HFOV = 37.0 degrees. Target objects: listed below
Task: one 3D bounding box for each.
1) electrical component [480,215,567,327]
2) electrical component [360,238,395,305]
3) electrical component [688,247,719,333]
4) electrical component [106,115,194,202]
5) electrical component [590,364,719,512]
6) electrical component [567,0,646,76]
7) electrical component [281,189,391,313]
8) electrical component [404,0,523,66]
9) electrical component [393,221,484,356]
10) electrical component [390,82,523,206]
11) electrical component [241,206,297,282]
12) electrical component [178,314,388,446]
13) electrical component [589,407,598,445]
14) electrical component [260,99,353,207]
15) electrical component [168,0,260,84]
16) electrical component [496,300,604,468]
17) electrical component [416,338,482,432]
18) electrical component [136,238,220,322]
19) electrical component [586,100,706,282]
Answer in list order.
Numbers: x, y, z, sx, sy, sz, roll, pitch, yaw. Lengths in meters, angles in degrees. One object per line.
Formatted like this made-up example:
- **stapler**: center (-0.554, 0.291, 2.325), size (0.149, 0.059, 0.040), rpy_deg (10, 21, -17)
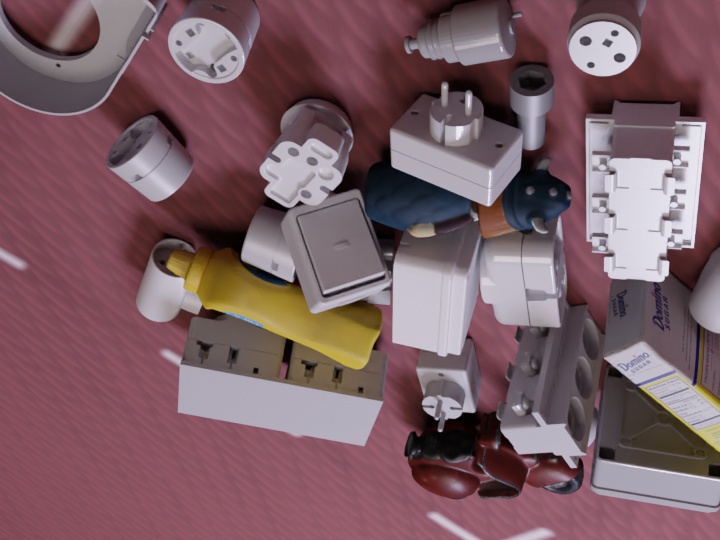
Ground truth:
- **electrical component**: center (0.130, 0.000, 0.857), size (0.059, 0.053, 0.095), rpy_deg (2, 138, 18)
- **electrical component**: center (0.000, 0.000, 0.914), size (0.055, 0.048, 0.066), rpy_deg (4, 139, 4)
- **electrical component**: center (0.304, 0.015, 0.818), size (0.079, 0.044, 0.077), rpy_deg (18, 141, -1)
- **electrical component**: center (-0.168, -0.088, 0.867), size (0.055, 0.055, 0.047), rpy_deg (-17, 133, 35)
- **electrical component**: center (0.261, 0.145, 0.935), size (0.109, 0.108, 0.056), rpy_deg (7, 137, 12)
- **electrical component**: center (0.154, -0.154, 0.669), size (0.045, 0.055, 0.045), rpy_deg (10, 140, 9)
- **electrical component**: center (-0.021, -0.021, 0.849), size (0.062, 0.096, 0.061), rpy_deg (-18, 175, -13)
- **electrical component**: center (0.067, -0.155, 0.711), size (0.078, 0.040, 0.040), rpy_deg (-5, 136, 25)
- **electrical component**: center (0.064, 0.008, 0.873), size (0.057, 0.078, 0.113), rpy_deg (12, 140, 11)
- **electrical component**: center (0.067, -0.099, 0.753), size (0.083, 0.047, 0.075), rpy_deg (25, 145, 24)
- **electrical component**: center (-0.070, -0.023, 0.906), size (0.047, 0.055, 0.055), rpy_deg (20, 141, 2)
- **electrical component**: center (-0.075, 0.104, 1.028), size (0.186, 0.060, 0.105), rpy_deg (11, 147, -4)
- **electrical component**: center (0.188, 0.138, 0.998), size (0.055, 0.066, 0.048), rpy_deg (20, 106, -14)
- **electrical component**: center (-0.037, -0.091, 0.812), size (0.058, 0.057, 0.078), rpy_deg (31, 139, -16)
- **electrical component**: center (-0.101, -0.167, 0.754), size (0.055, 0.047, 0.055), rpy_deg (10, 140, 9)
- **electrical component**: center (0.161, 0.093, 0.902), size (0.063, 0.121, 0.078), rpy_deg (-10, 133, 33)
- **electrical component**: center (0.079, 0.111, 0.988), size (0.047, 0.076, 0.065), rpy_deg (2, 138, 19)
- **electrical component**: center (-0.162, 0.017, 0.995), size (0.079, 0.043, 0.077), rpy_deg (23, 140, -8)
- **electrical component**: center (0.200, -0.052, 0.764), size (0.079, 0.063, 0.121), rpy_deg (4, 139, 16)
